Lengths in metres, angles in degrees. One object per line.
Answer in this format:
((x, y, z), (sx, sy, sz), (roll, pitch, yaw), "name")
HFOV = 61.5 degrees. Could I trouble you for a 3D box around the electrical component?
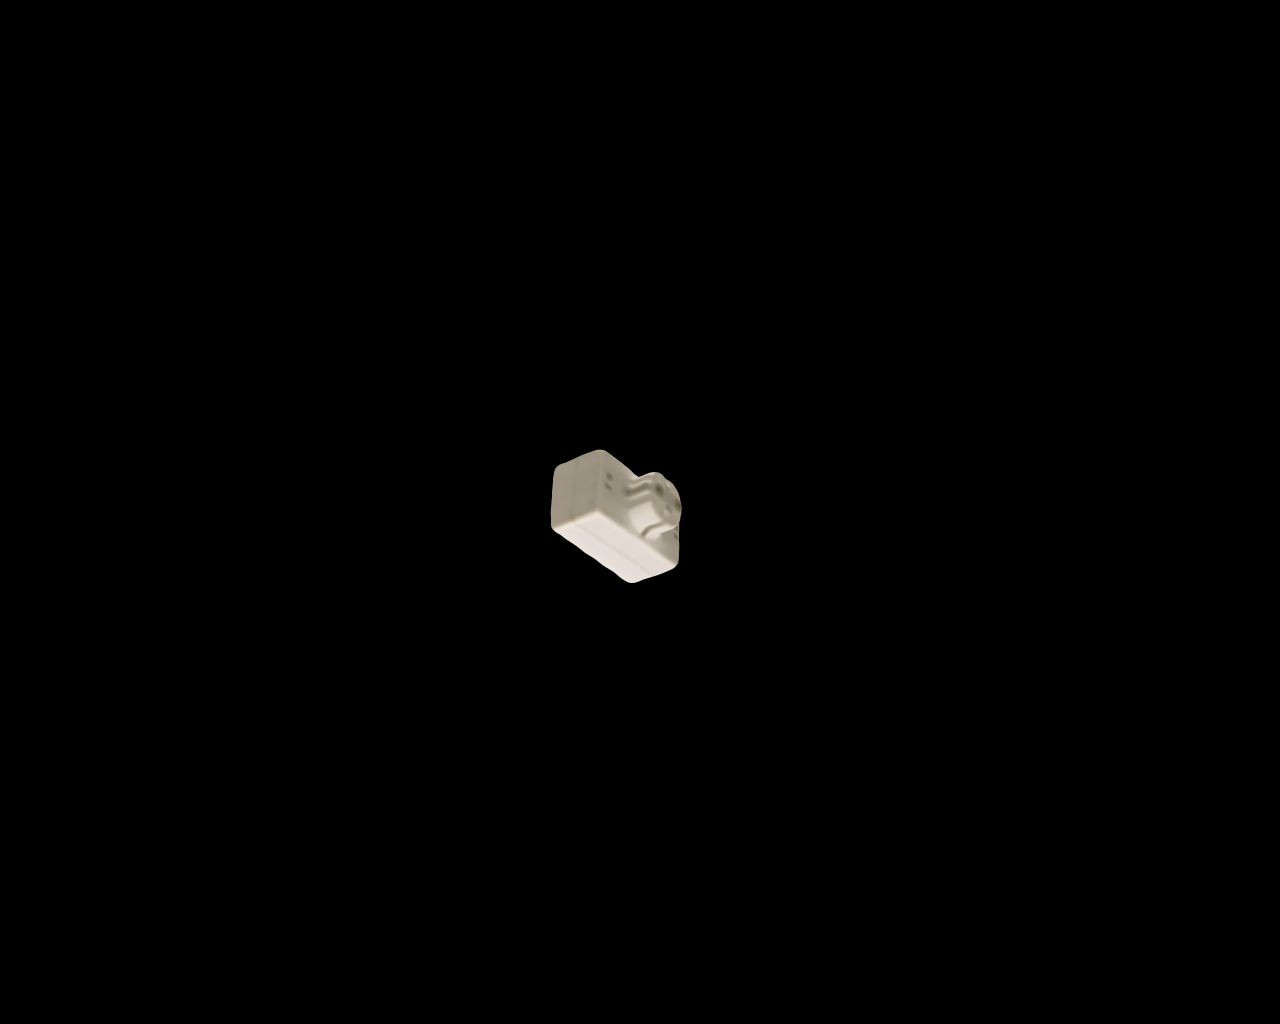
((0.001, -0.003, 0.650), (0.075, 0.047, 0.083), (-22, -39, 30), "electrical component")
